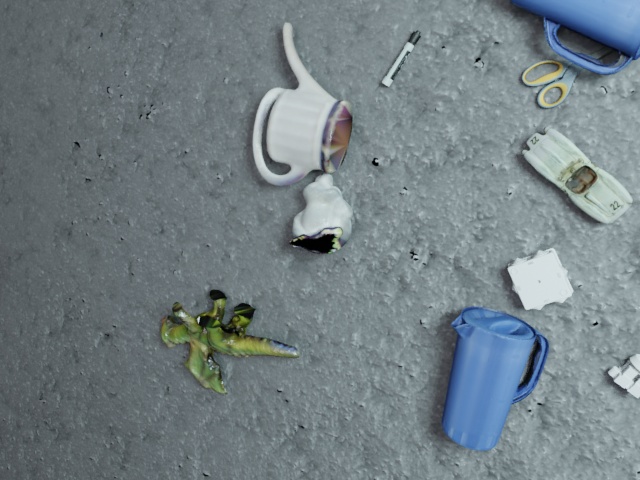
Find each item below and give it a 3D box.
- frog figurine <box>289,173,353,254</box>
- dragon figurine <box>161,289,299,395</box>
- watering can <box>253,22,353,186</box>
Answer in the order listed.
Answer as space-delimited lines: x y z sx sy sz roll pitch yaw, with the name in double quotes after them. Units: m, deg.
0.003 -0.056 1.106 0.136 0.121 0.163 -26 48 33 "frog figurine"
-0.241 0.268 1.247 0.413 0.124 0.238 25 122 23 "dragon figurine"
-0.032 -0.277 1.089 0.225 0.104 0.345 16 98 22 "watering can"
